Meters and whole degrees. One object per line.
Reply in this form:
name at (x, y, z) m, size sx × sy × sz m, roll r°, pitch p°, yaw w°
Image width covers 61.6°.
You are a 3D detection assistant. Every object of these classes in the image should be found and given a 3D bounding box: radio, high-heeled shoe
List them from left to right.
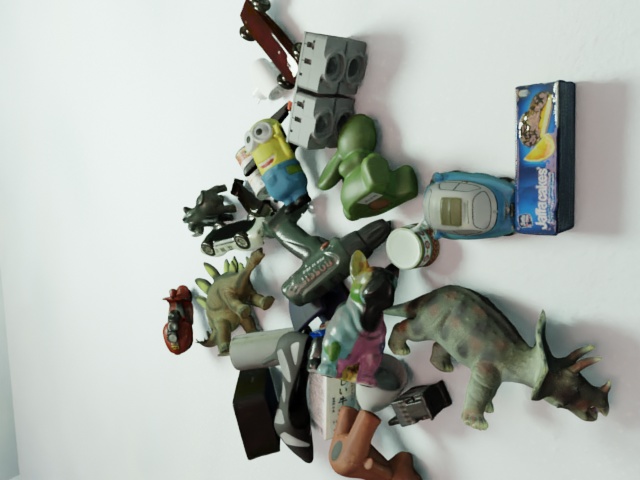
radio at (-0.131, 0.361, 1.153) m, size 0.229 × 0.073 × 0.131 m, roll -130°, pitch 26°, yaw -85°
high-heeled shoe at (-0.028, 0.299, 1.036) m, size 0.145 × 0.086 × 0.248 m, roll -29°, pitch 84°, yaw 34°

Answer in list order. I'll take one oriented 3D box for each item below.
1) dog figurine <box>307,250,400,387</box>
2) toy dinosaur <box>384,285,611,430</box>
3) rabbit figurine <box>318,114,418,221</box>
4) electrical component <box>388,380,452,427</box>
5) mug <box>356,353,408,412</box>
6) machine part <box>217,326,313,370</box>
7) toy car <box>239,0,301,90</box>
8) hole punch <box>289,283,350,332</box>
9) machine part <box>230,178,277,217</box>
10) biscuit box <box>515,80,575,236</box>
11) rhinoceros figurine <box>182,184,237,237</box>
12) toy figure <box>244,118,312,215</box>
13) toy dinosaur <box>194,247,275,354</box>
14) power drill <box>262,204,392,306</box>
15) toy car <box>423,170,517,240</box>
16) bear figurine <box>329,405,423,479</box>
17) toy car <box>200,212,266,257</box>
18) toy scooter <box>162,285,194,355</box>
dog figurine at (0.063, 0.133, 0.916) m, size 0.191 × 0.108 × 0.219 m, roll 144°, pitch 145°, yaw -73°
toy dinosaur at (0.229, 0.143, 0.828) m, size 0.405 × 0.131 × 0.192 m, roll 38°, pitch 107°, yaw 43°
rabbit figurine at (0.076, -0.127, 0.926) m, size 0.159 × 0.121 × 0.170 m, roll -39°, pitch 55°, yaw 48°
electrical component at (0.165, 0.291, 0.947) m, size 0.119 × 0.075 × 0.047 m, roll -30°, pitch 80°, yaw 46°
mug at (0.100, 0.264, 0.999) m, size 0.110 × 0.081 × 0.107 m, roll 52°, pitch 141°, yaw 36°
machine part at (-0.099, 0.226, 1.127) m, size 0.243 × 0.079 × 0.079 m, roll -11°, pitch 92°, yaw 14°
toy car at (-0.086, -0.382, 1.036) m, size 0.202 × 0.053 × 0.089 m, roll 53°, pitch 141°, yaw 16°
hole punch at (-0.013, 0.114, 1.063) m, size 0.116 × 0.092 × 0.142 m, roll 59°, pitch 135°, yaw 21°
machine part at (-0.147, -0.077, 1.176) m, size 0.139 × 0.039 × 0.084 m, roll 48°, pitch 134°, yaw 22°
biscuit box at (0.304, -0.108, 0.727) m, size 0.059 × 0.063 × 0.202 m, roll 5°, pitch 103°, yaw 44°
rhinoceros figurine at (-0.259, -0.060, 1.232) m, size 0.073 × 0.112 × 0.190 m, roll 64°, pitch 153°, yaw 5°
toy figure at (-0.077, -0.137, 0.991) m, size 0.082 × 0.089 × 0.180 m, roll -29°, pitch 87°, yaw 5°
toy dinosaur at (-0.219, 0.162, 1.261) m, size 0.199 × 0.105 × 0.471 m, roll 57°, pitch 137°, yaw 28°
power drill at (-0.002, -0.003, 1.008) m, size 0.232 × 0.086 × 0.207 m, roll -46°, pitch 61°, yaw 6°
toy car at (0.214, -0.045, 0.801) m, size 0.162 × 0.103 × 0.109 m, roll 10°, pitch 108°, yaw 43°
bear figurine at (0.119, 0.402, 0.987) m, size 0.132 × 0.196 × 0.120 m, roll -68°, pitch 14°, yaw -19°
toy car at (-0.184, -0.007, 1.154) m, size 0.202 × 0.073 × 0.056 m, roll -12°, pitch 130°, yaw 41°
toy scooter at (-0.359, 0.190, 1.351) m, size 0.135 × 0.075 × 0.184 m, roll 92°, pitch 177°, yaw -65°
